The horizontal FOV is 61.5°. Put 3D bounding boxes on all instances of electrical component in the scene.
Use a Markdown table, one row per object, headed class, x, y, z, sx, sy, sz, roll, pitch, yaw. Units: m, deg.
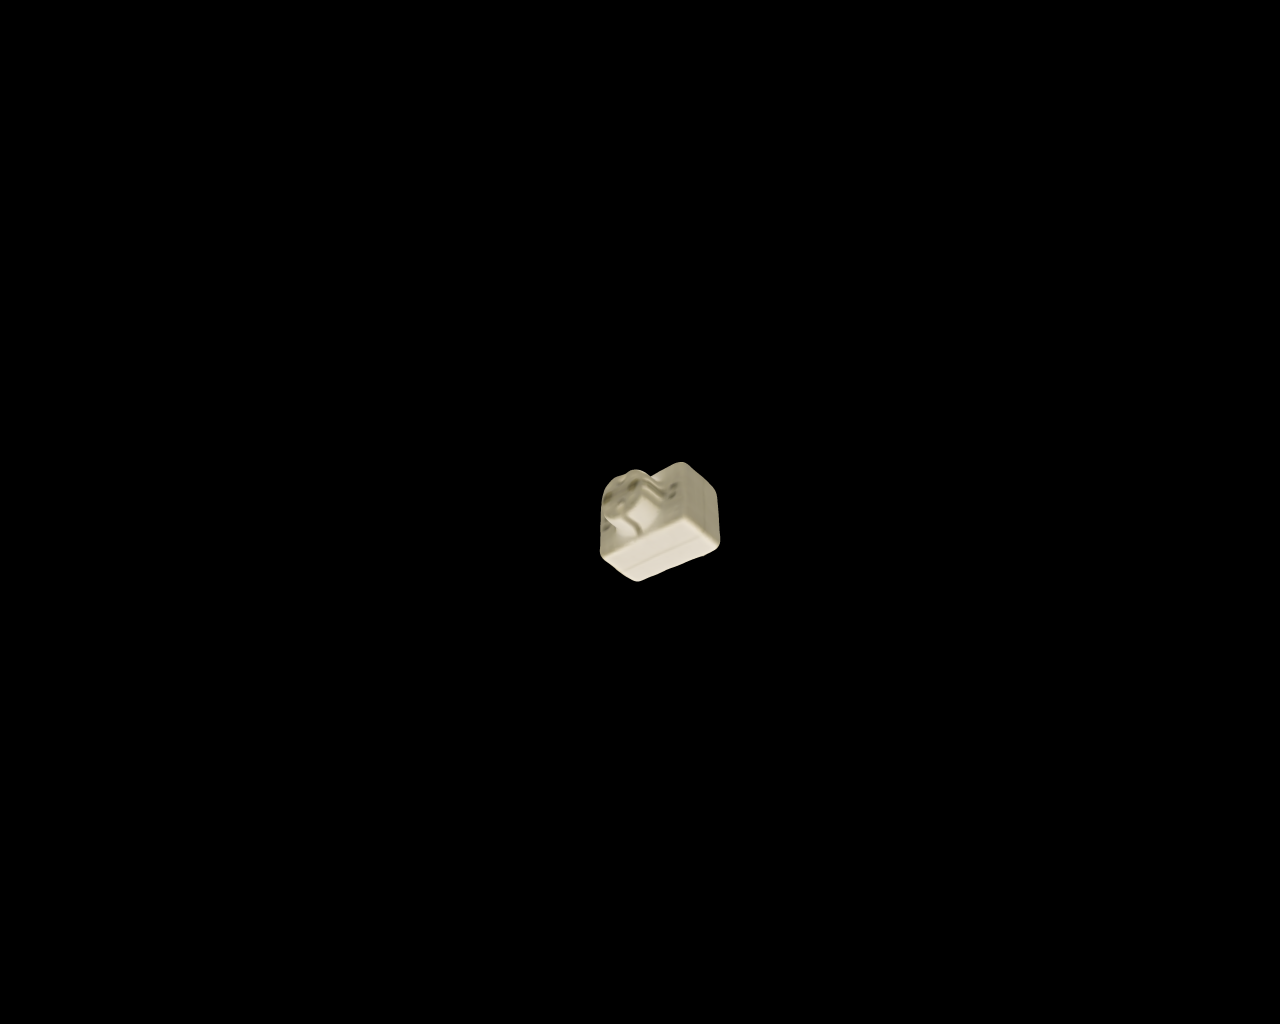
| class | x | y | z | sx | sy | sz | roll | pitch | yaw |
| --- | --- | --- | --- | --- | --- | --- | --- | --- | --- |
| electrical component | 0.001 | -0.003 | 0.650 | 0.065 | 0.047 | 0.076 | -26 | -45 | 28 |
